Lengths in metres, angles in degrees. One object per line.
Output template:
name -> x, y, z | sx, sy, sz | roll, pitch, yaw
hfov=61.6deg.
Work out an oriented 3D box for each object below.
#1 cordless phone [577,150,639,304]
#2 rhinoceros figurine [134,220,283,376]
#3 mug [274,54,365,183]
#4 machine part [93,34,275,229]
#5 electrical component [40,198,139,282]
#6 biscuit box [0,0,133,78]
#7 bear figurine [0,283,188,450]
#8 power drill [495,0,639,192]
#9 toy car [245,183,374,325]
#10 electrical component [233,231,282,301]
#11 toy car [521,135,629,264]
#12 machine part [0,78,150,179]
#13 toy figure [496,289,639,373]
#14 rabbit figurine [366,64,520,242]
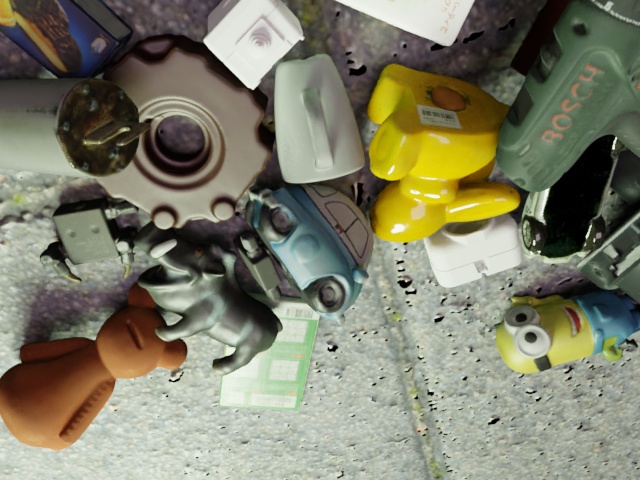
cordless phone -> 0.318, -0.033, 0.582 | 0.184, 0.089, 0.146 | 38, 111, -11
rhinoceros figurine -> -0.123, 0.058, 0.575 | 0.112, 0.073, 0.190 | -39, 109, 18
mug -> -0.008, -0.110, 0.486 | 0.081, 0.109, 0.107 | -11, 107, 6
machine part -> -0.132, -0.096, 0.506 | 0.179, 0.056, 0.179 | -2, 118, -4
electrical component -> -0.236, 0.001, 0.558 | 0.102, 0.045, 0.078 | -5, 122, -3
biscuit box -> -0.254, -0.213, 0.425 | 0.063, 0.059, 0.202 | -41, 115, 17
bear figurine -> -0.255, 0.143, 0.614 | 0.196, 0.132, 0.120 | -33, 83, -19
power drill -> 0.255, -0.109, 0.381 | 0.207, 0.086, 0.232 | 16, 134, -17
toy car -> -0.001, -0.002, 0.555 | 0.103, 0.109, 0.161 | -35, 107, -11
electrical component -> -0.069, 0.022, 0.575 | 0.021, 0.063, 0.093 | -32, 131, -14
toy car -> 0.243, -0.058, 0.517 | 0.074, 0.056, 0.201 | -2, 129, 4
machine part -> -0.235, -0.094, 0.441 | 0.243, 0.079, 0.079 | 7, 124, 27
toy figure -> 0.306, 0.110, 0.651 | 0.180, 0.082, 0.089 | -14, 118, 1
rabbit figurine -> 0.108, -0.068, 0.529 | 0.162, 0.122, 0.173 | 2, 134, -17
